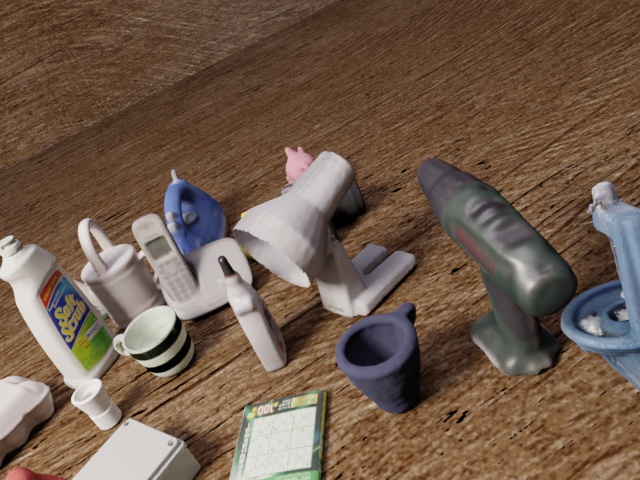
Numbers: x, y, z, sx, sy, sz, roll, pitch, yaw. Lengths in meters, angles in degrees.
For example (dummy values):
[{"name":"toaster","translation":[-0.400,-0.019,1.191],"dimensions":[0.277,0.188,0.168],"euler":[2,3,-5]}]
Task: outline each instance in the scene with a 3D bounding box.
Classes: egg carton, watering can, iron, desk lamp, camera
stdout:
[{"name":"egg carton","translation":[-0.470,0.268,0.838],"dimensions":[0.107,0.069,0.150],"euler":[1,38,36]},{"name":"watering can","translation":[-0.358,0.054,0.971],"dimensions":[0.173,0.194,0.100],"euler":[-34,32,-17]},{"name":"iron","translation":[-0.255,-0.031,1.084],"dimensions":[0.118,0.142,0.258],"euler":[-22,30,3]},{"name":"desk lamp","translation":[0.007,0.003,0.778],"dimensions":[0.203,0.214,0.117],"euler":[-41,35,-27]},{"name":"camera","translation":[0.006,-0.060,0.990],"dimensions":[0.136,0.101,0.143],"euler":[-21,30,5]}]

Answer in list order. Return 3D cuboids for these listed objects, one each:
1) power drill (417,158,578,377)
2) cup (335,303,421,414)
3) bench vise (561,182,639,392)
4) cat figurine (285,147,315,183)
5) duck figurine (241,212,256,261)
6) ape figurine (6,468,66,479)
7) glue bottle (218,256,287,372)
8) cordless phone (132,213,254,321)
[{"name":"power drill","translation":[0.184,0.034,0.611],"dimensions":[0.075,0.209,0.229],"euler":[-27,30,-6]},{"name":"cup","translation":[0.081,0.135,0.637],"dimensions":[0.091,0.095,0.118],"euler":[8,43,42]},{"name":"bench vise","translation":[0.291,0.063,0.479],"dimensions":[0.121,0.220,0.206],"euler":[-32,31,-12]},{"name":"cat figurine","translation":[-0.032,-0.139,1.122],"dimensions":[0.067,0.118,0.127],"euler":[-17,31,12]},{"name":"duck figurine","translation":[-0.111,-0.016,1.017],"dimensions":[0.104,0.086,0.078],"euler":[-3,36,32]},{"name":"ape figurine","translation":[-0.332,0.302,0.666],"dimensions":[0.078,0.092,0.076],"euler":[-32,31,-14]},{"name":"glue bottle","translation":[-0.093,0.090,0.751],"dimensions":[0.037,0.173,0.078],"euler":[-25,30,-1]},{"name":"cordless phone","translation":[-0.202,0.026,0.916],"dimensions":[0.147,0.185,0.094],"euler":[-28,31,-6]}]
